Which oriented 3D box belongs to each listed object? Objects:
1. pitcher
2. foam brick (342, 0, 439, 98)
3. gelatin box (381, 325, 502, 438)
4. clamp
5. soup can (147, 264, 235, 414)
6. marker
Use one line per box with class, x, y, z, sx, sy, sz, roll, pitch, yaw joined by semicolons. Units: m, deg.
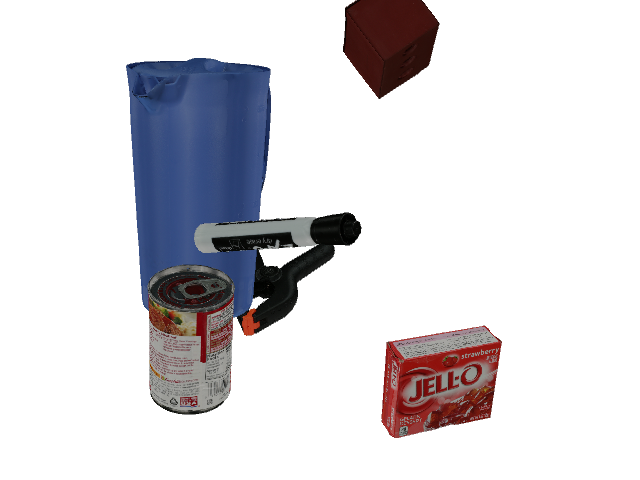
pitcher;-0.110;-0.052;1.023;0.149;0.243;0.145;-2;15;-14
foam brick;0.053;-0.156;0.820;0.053;0.051;0.078;-34;-12;-7
gelatin box;0.093;0.110;0.831;0.089;0.073;0.030;-8;29;-20
clamp;-0.049;0.046;1.255;0.120;0.039;0.171;-2;40;10
soup can;-0.104;0.080;0.856;0.068;0.102;0.068;3;29;-2
marker;-0.027;-0.004;0.640;0.121;0.020;0.020;-3;-2;38
